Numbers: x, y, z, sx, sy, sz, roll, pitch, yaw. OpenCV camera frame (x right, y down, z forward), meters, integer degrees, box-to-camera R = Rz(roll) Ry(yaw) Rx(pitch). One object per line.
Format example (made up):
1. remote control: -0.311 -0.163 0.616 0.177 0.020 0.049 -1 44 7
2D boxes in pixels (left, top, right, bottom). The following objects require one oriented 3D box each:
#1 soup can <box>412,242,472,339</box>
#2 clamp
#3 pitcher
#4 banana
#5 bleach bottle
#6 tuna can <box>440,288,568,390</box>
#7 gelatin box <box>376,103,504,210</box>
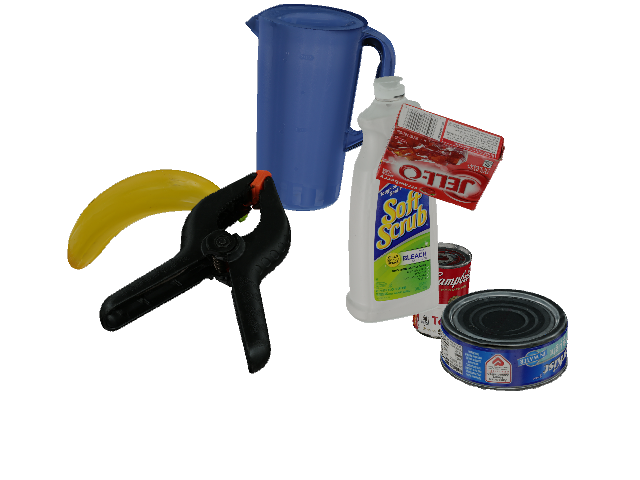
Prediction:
1. soup can: 0.150 0.063 1.325 0.068 0.102 0.068 1 24 -1
2. clamp: -0.080 0.015 0.755 0.120 0.171 0.039 12 -44 2
3. pitcher: -0.009 -0.163 1.321 0.144 0.243 0.149 -9 28 -29
4. banana: -0.161 -0.022 0.943 0.198 0.069 0.037 -14 16 29
5. bleach bottle: 0.070 -0.044 1.117 0.102 0.251 0.068 -11 21 -15
6. tuna can: 0.123 0.065 0.718 0.086 0.034 0.086 -3 23 1
7. gelatin box: 0.097 -0.066 0.872 0.089 0.030 0.073 19 -33 1
